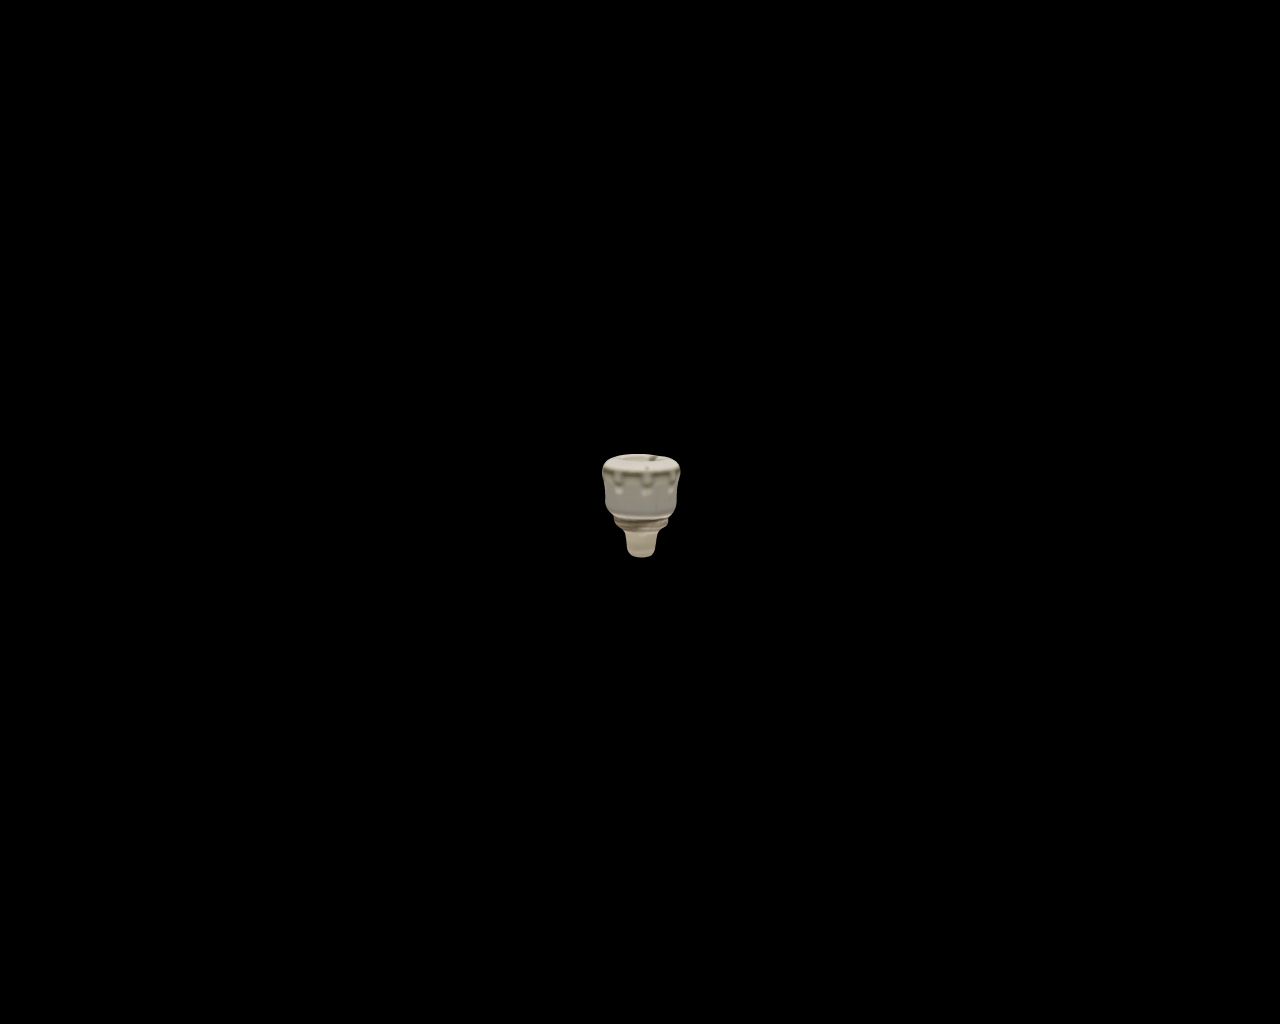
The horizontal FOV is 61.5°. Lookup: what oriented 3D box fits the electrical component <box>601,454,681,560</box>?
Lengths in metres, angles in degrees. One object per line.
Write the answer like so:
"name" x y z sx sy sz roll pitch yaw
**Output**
"electrical component" 0.001 -0.003 0.650 0.048 0.062 0.048 0 11 0
